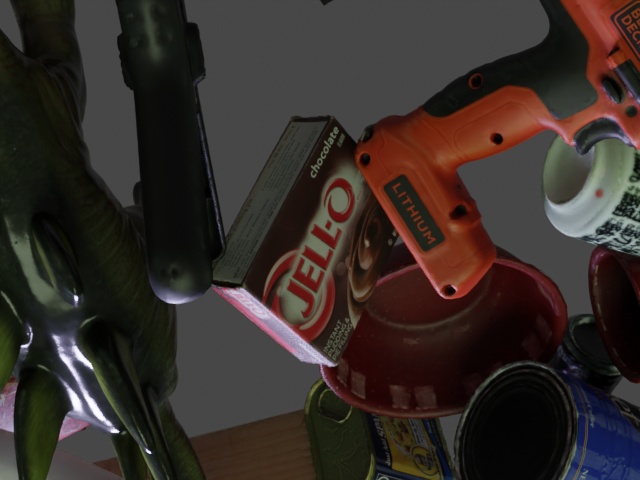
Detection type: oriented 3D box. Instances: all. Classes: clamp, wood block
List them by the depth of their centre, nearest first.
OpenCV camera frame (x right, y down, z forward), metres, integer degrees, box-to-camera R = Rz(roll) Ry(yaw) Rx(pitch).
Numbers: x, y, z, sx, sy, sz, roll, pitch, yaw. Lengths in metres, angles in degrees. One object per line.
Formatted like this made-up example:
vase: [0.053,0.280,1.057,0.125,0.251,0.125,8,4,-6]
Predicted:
clamp: [-0.069,-0.075,0.467,0.036,0.164,0.210,-9,101,-3]
wood block: [-0.093,0.209,0.800,0.206,0.091,0.090,-15,135,4]

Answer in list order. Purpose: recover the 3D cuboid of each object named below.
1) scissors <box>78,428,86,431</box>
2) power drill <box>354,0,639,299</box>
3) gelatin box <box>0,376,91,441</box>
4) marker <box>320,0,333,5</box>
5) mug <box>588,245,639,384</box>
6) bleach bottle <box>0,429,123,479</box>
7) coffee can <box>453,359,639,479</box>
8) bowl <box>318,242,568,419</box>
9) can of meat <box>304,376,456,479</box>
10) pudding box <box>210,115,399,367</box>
scissors: [-0.242,0.087,0.702,0.201,0.016,0.096,10,130,-24]
power drill: [0.126,-0.046,0.551,0.188,0.057,0.184,-34,86,25]
gelatin box: [-0.181,0.100,0.705,0.089,0.030,0.073,-26,134,0]
marker: [0.048,-0.145,0.521,0.121,0.020,0.020,-21,135,10]
mug: [0.233,0.050,0.696,0.081,0.093,0.117,-13,104,-5]
bleach bottle: [-0.186,0.169,0.683,0.250,0.068,0.103,34,113,-13]
coffee can: [0.173,0.148,0.699,0.140,0.103,0.103,25,125,-31]
bowl: [0.075,0.048,0.694,0.162,0.055,0.162,-5,136,-6]
can of meat: [0.043,0.146,0.756,0.083,0.102,0.058,22,127,-32]
pudding box: [-0.004,0.001,0.597,0.039,0.113,0.090,6,152,42]
